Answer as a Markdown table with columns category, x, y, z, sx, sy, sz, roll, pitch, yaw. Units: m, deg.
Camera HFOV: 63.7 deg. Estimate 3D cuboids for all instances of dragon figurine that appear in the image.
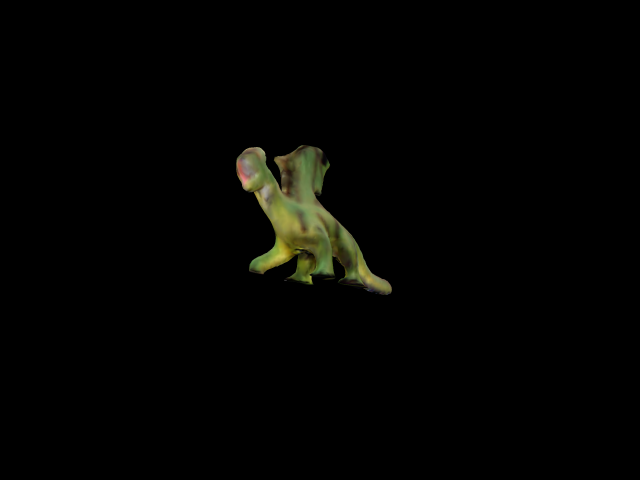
| category | x | y | z | sx | sy | sz | roll | pitch | yaw |
| --- | --- | --- | --- | --- | --- | --- | --- | --- | --- |
| dragon figurine | 0.003 | -0.043 | 0.850 | 0.121 | 0.246 | 0.407 | -11 | -17 | 35 |
